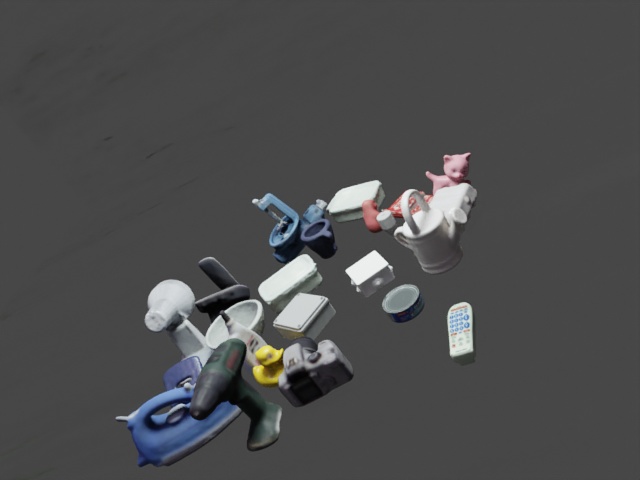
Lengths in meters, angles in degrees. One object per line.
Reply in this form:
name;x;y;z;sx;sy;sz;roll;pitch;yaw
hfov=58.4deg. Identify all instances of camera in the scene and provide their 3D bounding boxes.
camera;-0.021;0.247;1.182;0.143;0.101;0.136;-29;26;8

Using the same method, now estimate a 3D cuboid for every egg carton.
egg carton;0.320;-0.075;1.389;0.107;0.069;0.150;-10;34;39

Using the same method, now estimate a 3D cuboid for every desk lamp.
desk lamp;-0.363;0.227;1.473;0.118;0.214;0.203;-30;26;6

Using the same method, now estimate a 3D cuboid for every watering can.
watering can;0.239;-0.029;1.258;0.172;0.194;0.101;-23;28;20

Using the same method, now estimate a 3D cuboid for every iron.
iron;-0.301;0.373;1.234;0.258;0.142;0.118;-31;26;4

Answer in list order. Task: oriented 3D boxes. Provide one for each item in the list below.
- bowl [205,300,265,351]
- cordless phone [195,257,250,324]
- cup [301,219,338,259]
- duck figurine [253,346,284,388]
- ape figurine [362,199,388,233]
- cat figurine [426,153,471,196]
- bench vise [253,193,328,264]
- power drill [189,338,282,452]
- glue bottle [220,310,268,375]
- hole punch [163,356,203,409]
bowl;-0.199;0.233;1.437;0.167;0.075;0.167;-26;27;15
cordless phone;-0.298;0.130;1.599;0.147;0.185;0.094;-25;27;17
cup;0.014;0.006;1.566;0.092;0.095;0.117;-43;28;-20
duck figurine;-0.109;0.271;1.258;0.104;0.086;0.077;-21;28;23
ape figurine;0.146;-0.071;1.554;0.076;0.092;0.077;-45;28;-23
cat figurine;0.337;-0.173;1.483;0.127;0.118;0.067;-16;31;32
bench vise;-0.088;-0.066;1.661;0.208;0.220;0.121;-44;28;-22
power drill;-0.160;0.308;1.110;0.075;0.209;0.229;-25;27;15
glue bottle;-0.179;0.226;1.313;0.037;0.173;0.078;-17;31;30
hole punch;-0.307;0.343;1.350;0.108;0.091;0.101;-33;26;1
